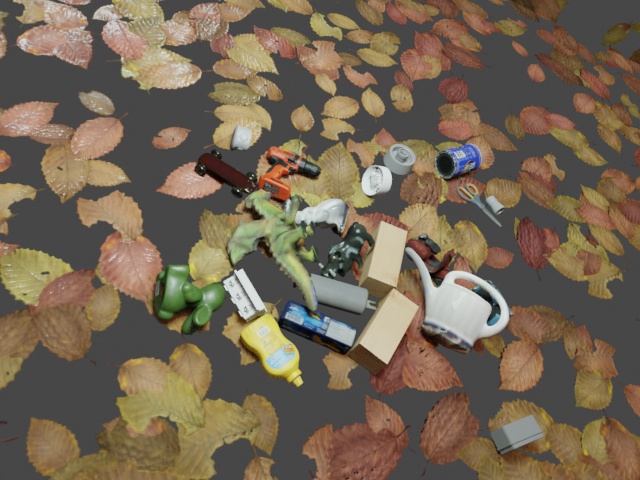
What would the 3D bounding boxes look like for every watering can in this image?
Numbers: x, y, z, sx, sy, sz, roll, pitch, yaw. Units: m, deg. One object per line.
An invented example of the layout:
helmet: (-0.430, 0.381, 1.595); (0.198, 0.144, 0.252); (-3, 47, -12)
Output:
watering can: (0.360, 0.180, 1.475); (0.349, 0.227, 0.102); (28, -15, 13)

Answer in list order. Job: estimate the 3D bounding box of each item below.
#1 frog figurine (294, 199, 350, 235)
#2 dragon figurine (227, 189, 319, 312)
frog figurine: (0.005, -0.078, 1.548); (0.159, 0.121, 0.139); (17, 19, 3)
dragon figurine: (-0.137, 0.017, 1.423); (0.242, 0.419, 0.120); (-12, -32, 10)
